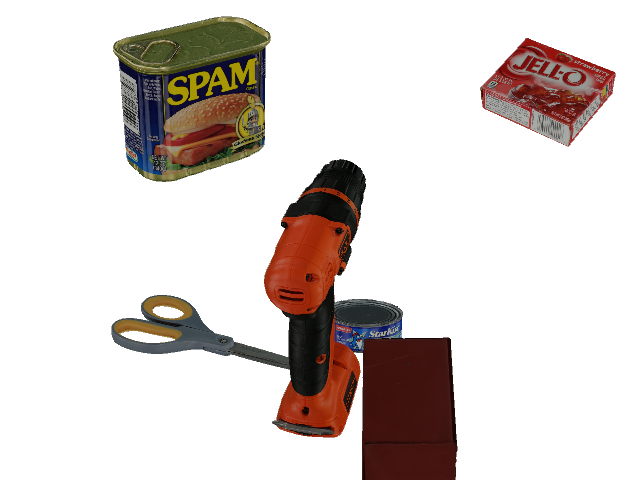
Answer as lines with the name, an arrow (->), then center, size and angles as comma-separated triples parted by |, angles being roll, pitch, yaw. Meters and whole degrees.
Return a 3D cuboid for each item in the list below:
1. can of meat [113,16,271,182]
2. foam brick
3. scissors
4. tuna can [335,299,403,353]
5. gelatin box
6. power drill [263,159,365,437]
can of meat -> -0.084, -0.095, 0.716 | 0.101, 0.084, 0.058 | -21, 39, -32
foam brick -> 0.049, 0.099, 0.600 | 0.051, 0.053, 0.078 | 0, 43, 3
scissors -> -0.099, 0.089, 1.030 | 0.201, 0.016, 0.096 | 6, 30, 1
tuna can -> 0.046, 0.093, 1.160 | 0.086, 0.034, 0.086 | 1, 15, 0
gelatin box -> 0.193, -0.129, 0.910 | 0.089, 0.073, 0.030 | 30, -28, 28
power drill -> 0.001, 0.047, 0.853 | 0.057, 0.188, 0.184 | 6, 33, 14
